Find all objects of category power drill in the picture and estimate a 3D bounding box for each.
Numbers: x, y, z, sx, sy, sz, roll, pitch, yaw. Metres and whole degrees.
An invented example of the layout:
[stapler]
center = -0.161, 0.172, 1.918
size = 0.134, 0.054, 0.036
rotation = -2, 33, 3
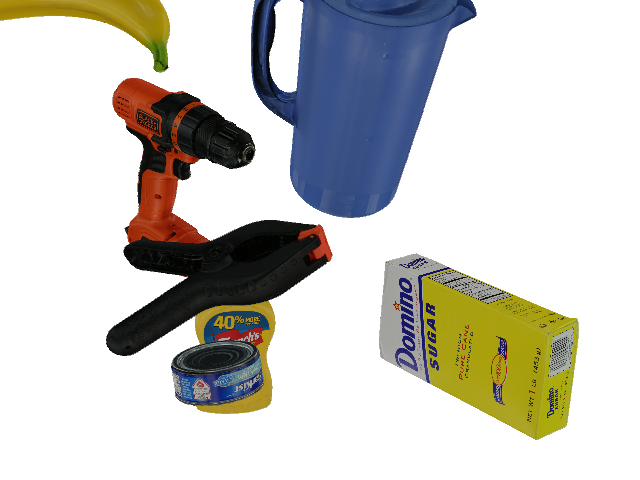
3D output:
[power drill]
center = -0.141, -0.060, 1.101
size = 0.185, 0.188, 0.057
rotation = 29, 37, 33

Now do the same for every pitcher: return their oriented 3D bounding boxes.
[pitcher]
center = 0.027, -0.140, 0.969
size = 0.149, 0.243, 0.144
rotation = 39, 51, 25

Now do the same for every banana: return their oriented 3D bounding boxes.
[banana]
center = -0.193, -0.182, 0.828
size = 0.198, 0.069, 0.037
rotation = 15, -38, 19

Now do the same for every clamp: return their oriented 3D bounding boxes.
[clamp]
center = -0.078, 0.030, 0.777
size = 0.172, 0.120, 0.039
rotation = -12, -48, 17

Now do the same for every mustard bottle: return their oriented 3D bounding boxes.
[mustard bottle]
center = -0.103, 0.113, 1.287
size = 0.096, 0.192, 0.058
rotation = 0, 19, -12

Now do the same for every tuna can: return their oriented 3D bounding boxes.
[tuna can]
center = -0.098, 0.124, 1.011
size = 0.086, 0.034, 0.086
rotation = -7, 14, 2

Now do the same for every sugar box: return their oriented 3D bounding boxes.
[sugar box]
center = 0.122, 0.081, 0.864
size = 0.048, 0.093, 0.176
rotation = -15, 25, -41
